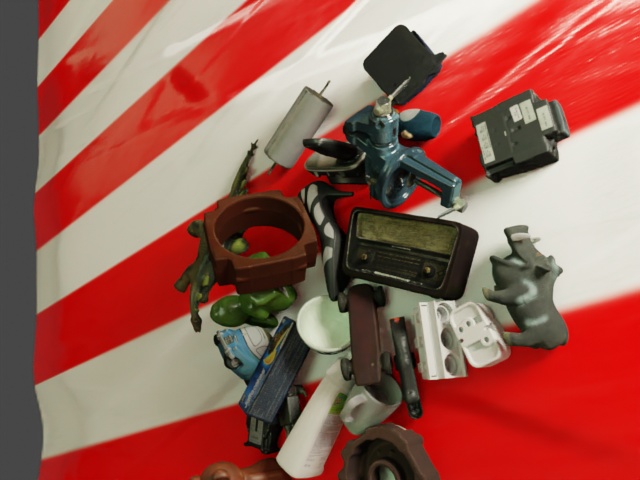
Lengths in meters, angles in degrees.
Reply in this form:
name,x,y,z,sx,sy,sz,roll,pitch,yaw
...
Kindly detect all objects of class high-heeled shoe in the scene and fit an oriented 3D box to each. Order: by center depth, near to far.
name,x,y,z,sx,sy,sz,roll,pitch,yaw
high-heeled shoe,-0.002,-0.003,1.075,0.145,0.086,0.248,-2,72,38

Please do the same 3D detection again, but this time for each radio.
name,x,y,z,sx,sy,sz,roll,pitch,yaw
radio,0.150,0.022,0.945,0.230,0.073,0.131,12,89,42

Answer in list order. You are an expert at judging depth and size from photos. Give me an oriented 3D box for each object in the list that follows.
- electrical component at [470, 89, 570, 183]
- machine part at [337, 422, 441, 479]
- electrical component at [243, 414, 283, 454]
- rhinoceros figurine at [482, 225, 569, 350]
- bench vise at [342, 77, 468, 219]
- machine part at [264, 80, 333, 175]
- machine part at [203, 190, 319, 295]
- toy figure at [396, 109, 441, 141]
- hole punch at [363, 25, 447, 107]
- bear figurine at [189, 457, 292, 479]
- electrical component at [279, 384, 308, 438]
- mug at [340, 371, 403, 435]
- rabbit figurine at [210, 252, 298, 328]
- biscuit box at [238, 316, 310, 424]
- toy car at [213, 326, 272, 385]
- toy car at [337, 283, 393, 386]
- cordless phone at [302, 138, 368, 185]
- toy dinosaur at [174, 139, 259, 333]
name,x,y,z,sx,sy,sz,roll,pitch,yaw
electrical component,0.319,-0.166,0.852,0.134,0.058,0.115,-19,71,36
machine part,0.113,0.392,0.883,0.179,0.056,0.179,-8,77,39
electrical component,-0.113,0.373,1.114,0.075,0.047,0.119,6,86,41
rhinoceros figurine,0.307,0.071,0.801,0.112,0.073,0.190,-26,65,36
bench vise,0.151,-0.129,0.914,0.241,0.129,0.223,37,142,30
machine part,-0.048,-0.242,1.168,0.243,0.079,0.079,-55,52,18
machine part,-0.116,0.001,1.044,0.202,0.201,0.087,-115,19,-43
toy figure,0.150,-0.216,1.007,0.155,0.064,0.057,12,113,38
hole punch,0.161,-0.327,1.015,0.142,0.092,0.116,-40,86,25
bear figurine,-0.142,0.480,1.018,0.120,0.195,0.132,-29,64,30
electrical component,-0.050,0.342,1.072,0.078,0.045,0.102,126,136,-54
mug,0.078,0.293,0.935,0.081,0.109,0.107,44,123,28
rabbit figurine,-0.144,0.123,1.123,0.170,0.159,0.121,-29,59,11
biscuit box,-0.084,0.255,1.063,0.202,0.062,0.059,-62,24,-6
toy car,-0.143,0.229,1.119,0.103,0.161,0.109,-35,45,-5
toy car,0.079,0.165,0.951,0.089,0.053,0.202,-11,50,9
cordless phone,0.011,-0.163,1.030,0.147,0.184,0.088,7,90,41
toy dinosaur,-0.221,-0.018,1.225,0.198,0.105,0.471,-27,47,47
